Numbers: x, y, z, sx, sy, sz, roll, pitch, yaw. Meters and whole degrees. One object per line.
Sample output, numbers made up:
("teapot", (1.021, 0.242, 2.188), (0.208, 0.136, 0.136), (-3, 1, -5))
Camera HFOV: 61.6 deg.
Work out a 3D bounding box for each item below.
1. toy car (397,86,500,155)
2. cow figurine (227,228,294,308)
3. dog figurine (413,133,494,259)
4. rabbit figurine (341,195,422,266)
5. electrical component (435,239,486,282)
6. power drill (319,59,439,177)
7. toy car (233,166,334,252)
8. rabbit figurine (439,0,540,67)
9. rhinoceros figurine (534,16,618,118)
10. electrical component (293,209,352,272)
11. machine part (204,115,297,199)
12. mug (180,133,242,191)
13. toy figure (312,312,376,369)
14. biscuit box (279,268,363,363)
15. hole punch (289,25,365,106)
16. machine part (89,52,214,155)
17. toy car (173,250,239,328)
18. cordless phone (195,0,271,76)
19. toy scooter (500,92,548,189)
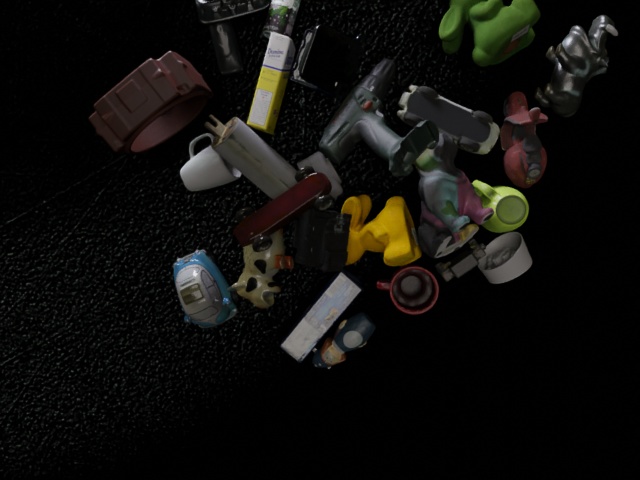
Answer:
("toy car", (0.247, -0.231, 1.039), (0.202, 0.056, 0.073), (25, 92, 4))
("cow figurine", (-0.121, 0.039, 1.071), (0.127, 0.085, 0.194), (-8, 86, 22))
("dog figurine", (0.219, -0.096, 1.029), (0.108, 0.191, 0.219), (-16, 65, -28))
("rabbit figurine", (0.094, -0.009, 1.045), (0.173, 0.122, 0.162), (-20, 91, 24))
("electrical component", (0.277, 0.038, 1.049), (0.102, 0.078, 0.045), (-36, 94, 15))
("power drill", (0.118, -0.222, 0.992), (0.232, 0.086, 0.207), (-48, 58, -2))
("toy car", (-0.067, -0.055, 0.997), (0.202, 0.053, 0.089), (-36, 67, 1))
("rabbit figurine", (0.298, -0.412, 1.008), (0.159, 0.121, 0.170), (-37, 74, 13))
("rhinoceros figurine", (0.483, -0.327, 1.005), (0.112, 0.073, 0.190), (23, 97, 3))
("electrical component", (-0.002, -0.003, 1.044), (0.058, 0.134, 0.114), (4, 94, -35))
("machine part", (-0.121, -0.152, 1.031), (0.243, 0.079, 0.079), (39, 97, -26))
("mug", (-0.228, -0.150, 1.069), (0.107, 0.081, 0.109), (-26, 97, 16))
("toy figure", (0.043, 0.209, 1.094), (0.154, 0.057, 0.064), (-43, 72, 8))
("biscuit box", (0.003, 0.150, 1.088), (0.059, 0.063, 0.202), (39, 96, 0))
("hole punch", (0.010, -0.342, 1.041), (0.115, 0.092, 0.142), (18, 94, -27))
("machine part", (-0.307, -0.247, 1.004), (0.201, 0.201, 0.087), (-37, 96, 6))
("toy car", (-0.239, 0.104, 1.081), (0.109, 0.103, 0.161), (-22, 95, 5))
("cordless phone", (-0.159, -0.426, 1.050), (0.147, 0.089, 0.184), (-12, 105, 5))
("toy scooter", (0.383, -0.186, 0.994), (0.075, 0.135, 0.183), (-9, 96, 3))
